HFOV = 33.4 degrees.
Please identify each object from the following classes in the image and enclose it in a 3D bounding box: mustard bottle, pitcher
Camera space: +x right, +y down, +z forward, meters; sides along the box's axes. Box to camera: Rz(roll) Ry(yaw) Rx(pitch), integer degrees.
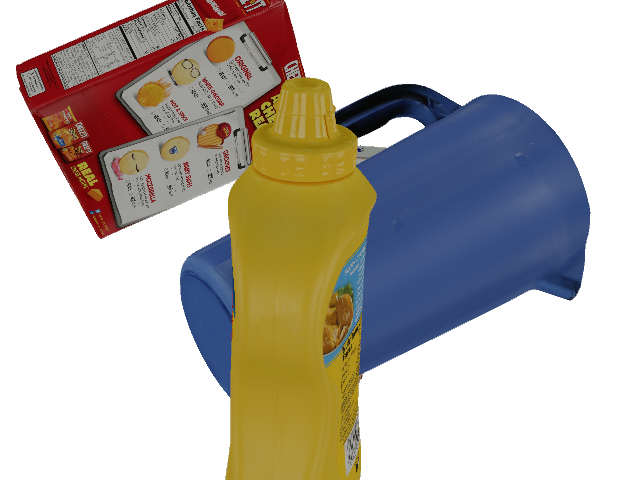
[{"bbox_3d":[-0.008,0.028,0.441,0.058,0.192,0.096,8,25,11],"label":"mustard bottle"},{"bbox_3d":[0.033,0.002,0.675,0.242,0.145,0.149,-26,24,-23],"label":"pitcher"}]

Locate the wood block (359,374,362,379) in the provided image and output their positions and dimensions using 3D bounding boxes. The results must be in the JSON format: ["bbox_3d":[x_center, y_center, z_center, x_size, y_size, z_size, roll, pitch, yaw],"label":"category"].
[{"bbox_3d":[0.021,0.047,1.201,0.090,0.206,0.090,12,24,11],"label":"wood block"}]

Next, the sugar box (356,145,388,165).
[{"bbox_3d":[0.030,0.003,0.993,0.048,0.176,0.093,5,11,14],"label":"sugar box"}]

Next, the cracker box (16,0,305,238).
[{"bbox_3d":[-0.121,-0.113,0.887,0.213,0.072,0.164,-25,-38,-7],"label":"cracker box"}]
